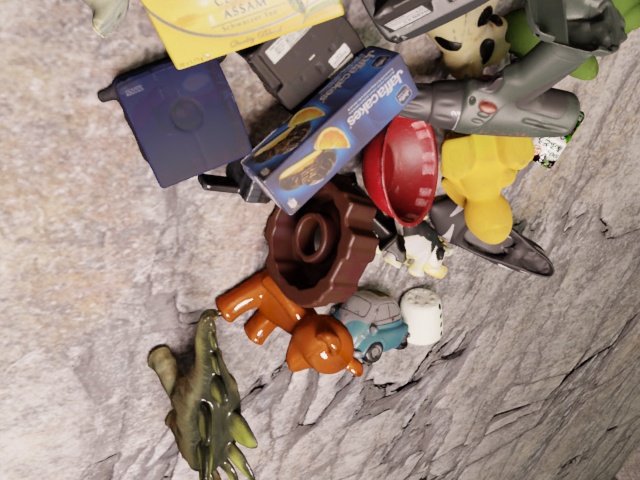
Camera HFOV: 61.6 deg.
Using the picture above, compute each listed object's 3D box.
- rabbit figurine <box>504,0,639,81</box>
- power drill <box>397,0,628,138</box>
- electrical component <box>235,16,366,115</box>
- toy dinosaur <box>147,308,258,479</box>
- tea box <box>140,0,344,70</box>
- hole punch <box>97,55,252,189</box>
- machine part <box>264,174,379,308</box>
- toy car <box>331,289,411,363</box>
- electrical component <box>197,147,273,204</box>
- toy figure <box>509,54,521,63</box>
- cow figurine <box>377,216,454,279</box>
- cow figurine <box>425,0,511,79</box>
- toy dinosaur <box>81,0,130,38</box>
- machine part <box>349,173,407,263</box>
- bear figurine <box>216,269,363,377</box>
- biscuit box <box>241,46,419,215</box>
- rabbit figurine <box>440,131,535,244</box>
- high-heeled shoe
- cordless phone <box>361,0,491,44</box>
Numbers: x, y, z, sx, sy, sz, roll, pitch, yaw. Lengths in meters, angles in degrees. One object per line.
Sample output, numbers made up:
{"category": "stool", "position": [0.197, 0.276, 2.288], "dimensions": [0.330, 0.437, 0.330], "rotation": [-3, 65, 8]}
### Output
{"category": "rabbit figurine", "position": [0.331, -0.284, 0.726], "dimensions": [0.170, 0.159, 0.121], "rotation": [-21, 144, 1]}
{"category": "power drill", "position": [0.207, -0.183, 0.598], "dimensions": [0.232, 0.086, 0.207], "rotation": [9, 154, -9]}
{"category": "electrical component", "position": [-0.014, -0.202, 0.605], "dimensions": [0.115, 0.058, 0.134], "rotation": [-42, 136, 4]}
{"category": "toy dinosaur", "position": [-0.156, 0.230, 0.744], "dimensions": [0.105, 0.199, 0.470], "rotation": [-19, 133, -25]}
{"category": "tea box", "position": [-0.073, -0.235, 0.490], "dimensions": [0.170, 0.068, 0.098], "rotation": [-16, 135, 9]}
{"category": "hole punch", "position": [-0.141, -0.126, 0.559], "dimensions": [0.142, 0.092, 0.115], "rotation": [-24, 129, -12]}
{"category": "machine part", "position": [-0.001, -0.002, 0.690], "dimensions": [0.056, 0.180, 0.179], "rotation": [10, 117, -40]}
{"category": "toy car", "position": [0.086, 0.135, 0.902], "dimensions": [0.161, 0.109, 0.102], "rotation": [-5, 108, -41]}
{"category": "electrical component", "position": [-0.083, -0.080, 0.643], "dimensions": [0.119, 0.075, 0.047], "rotation": [7, 119, -33]}
{"category": "toy figure", "position": [0.278, -0.205, 0.767], "dimensions": [0.058, 0.064, 0.154], "rotation": [-26, 160, -6]}
{"category": "cow figurine", "position": [0.164, 0.006, 0.880], "dimensions": [0.167, 0.068, 0.098], "rotation": [20, 105, -43]}
{"category": "cow figurine", "position": [0.165, -0.267, 0.655], "dimensions": [0.195, 0.086, 0.127], "rotation": [15, 116, -37]}
{"category": "toy dinosaur", "position": [-0.188, -0.297, 0.371], "dimensions": [0.192, 0.131, 0.404], "rotation": [29, 90, -14]}
{"category": "machine part", "position": [0.077, -0.030, 0.764], "dimensions": [0.039, 0.084, 0.138], "rotation": [-37, 103, 25]}
{"category": "bear figurine", "position": [-0.039, 0.129, 0.744], "dimensions": [0.132, 0.196, 0.120], "rotation": [-39, 138, -1]}
{"category": "biscuit box", "position": [0.013, -0.123, 0.588], "dimensions": [0.202, 0.059, 0.062], "rotation": [-44, 133, -5]}
{"category": "rabbit figurine", "position": [0.233, -0.080, 0.795], "dimensions": [0.122, 0.162, 0.173], "rotation": [-16, 101, -3]}
{"category": "high-heeled shoe", "position": [0.291, 0.004, 0.904], "dimensions": [0.248, 0.145, 0.086], "rotation": [13, 114, -41]}
{"category": "cordless phone", "position": [0.100, -0.312, 0.544], "dimensions": [0.147, 0.184, 0.088], "rotation": [-16, 172, 32]}
